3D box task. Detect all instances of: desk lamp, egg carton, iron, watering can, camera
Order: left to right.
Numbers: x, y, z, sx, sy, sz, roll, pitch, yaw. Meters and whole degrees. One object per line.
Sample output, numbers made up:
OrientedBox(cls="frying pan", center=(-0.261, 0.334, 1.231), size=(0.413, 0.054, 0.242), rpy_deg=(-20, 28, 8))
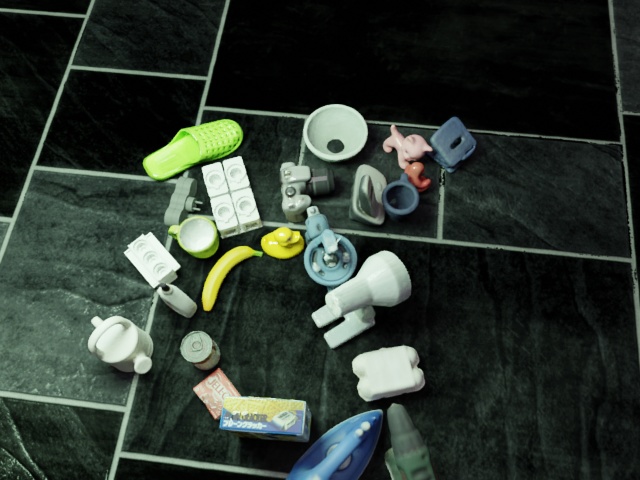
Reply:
OrientedBox(cls="watering can", center=(-0.433, 0.223, 1.245), size=(0.172, 0.194, 0.101), rpy_deg=(15, 69, 8))
OrientedBox(cls="camera", center=(-0.030, -0.132, 1.432), size=(0.137, 0.101, 0.143), rpy_deg=(-7, 67, -1))
OrientedBox(cls="iron", center=(0.043, 0.438, 1.171), size=(0.118, 0.141, 0.258), rpy_deg=(41, 74, 17))
OrientedBox(cls="desk lamp", center=(0.088, 0.133, 1.257), size=(0.203, 0.213, 0.117), rpy_deg=(-30, 70, -10))
OrientedBox(cls="egg carton", center=(0.151, 0.293, 1.267), size=(0.150, 0.069, 0.107), rpy_deg=(-12, 68, -3))

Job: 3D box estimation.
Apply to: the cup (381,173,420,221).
OrientedBox(cls="cup", center=(0.197, -0.098, 1.414), size=(0.091, 0.095, 0.118), rpy_deg=(10, 68, 6))

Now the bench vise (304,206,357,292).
OrientedBox(cls="bench vise", center=(0.002, 0.011, 1.307), size=(0.121, 0.220, 0.207), rpy_deg=(-35, 70, -12))

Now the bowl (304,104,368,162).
OrientedBox(cls="bowl", center=(0.041, -0.266, 1.500), size=(0.167, 0.075, 0.167), rpy_deg=(-1, 67, 2))

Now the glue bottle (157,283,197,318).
OrientedBox(cls="glue bottle", center=(-0.332, 0.127, 1.293), size=(0.078, 0.173, 0.037), rpy_deg=(25, 70, 12))

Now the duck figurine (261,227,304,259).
OrientedBox(cls="duck figurine", center=(-0.092, -0.002, 1.387), size=(0.104, 0.086, 0.077), rpy_deg=(-1, 67, 1))

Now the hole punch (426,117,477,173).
OrientedBox(cls="hole punch", center=(0.343, -0.246, 1.474), size=(0.101, 0.091, 0.109), rpy_deg=(42, 75, 17))

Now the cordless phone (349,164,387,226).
OrientedBox(cls="cordless phone", center=(0.119, -0.128, 1.380), size=(0.094, 0.185, 0.147), rpy_deg=(3, 67, 3))

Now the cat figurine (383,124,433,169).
OrientedBox(cls="cat figurine", center=(0.223, -0.245, 1.462), size=(0.067, 0.118, 0.127), rpy_deg=(-38, 71, -13))

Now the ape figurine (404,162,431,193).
OrientedBox(cls="ape figurine", center=(0.241, -0.163, 1.441), size=(0.076, 0.092, 0.077), rpy_deg=(-24, 69, -8))

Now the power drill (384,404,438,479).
OrientedBox(cls="power drill", center=(0.179, 0.445, 1.127), size=(0.075, 0.208, 0.229), rpy_deg=(-20, 68, -6))
